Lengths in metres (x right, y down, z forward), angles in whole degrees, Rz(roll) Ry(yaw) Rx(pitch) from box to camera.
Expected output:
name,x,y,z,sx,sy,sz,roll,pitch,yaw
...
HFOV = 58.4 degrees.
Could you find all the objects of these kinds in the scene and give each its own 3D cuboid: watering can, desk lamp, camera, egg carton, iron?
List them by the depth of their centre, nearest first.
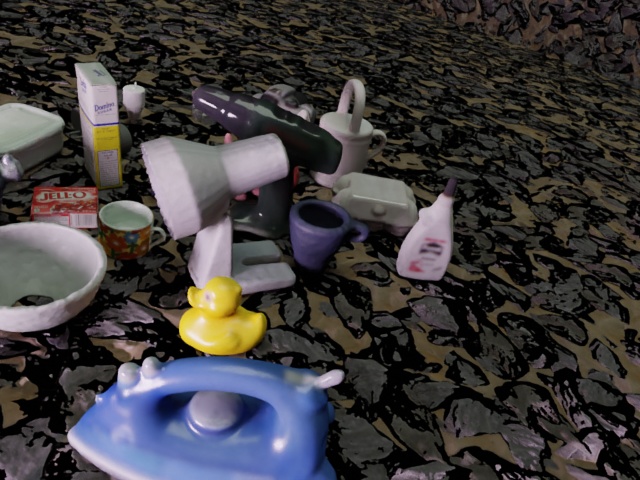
name,x,y,z,sx,sy,sz,roll,pitch,yaw
iron,-0.103,0.157,0.530,0.258,0.141,0.118,8,34,-8
desk lamp,-0.126,-0.036,0.739,0.204,0.213,0.117,-7,39,-28
egg carton,0.093,-0.061,0.983,0.150,0.069,0.107,10,34,-6
watering can,0.040,-0.198,1.052,0.173,0.194,0.100,-12,41,-32
camera,-0.062,-0.275,1.214,0.143,0.101,0.137,26,36,18

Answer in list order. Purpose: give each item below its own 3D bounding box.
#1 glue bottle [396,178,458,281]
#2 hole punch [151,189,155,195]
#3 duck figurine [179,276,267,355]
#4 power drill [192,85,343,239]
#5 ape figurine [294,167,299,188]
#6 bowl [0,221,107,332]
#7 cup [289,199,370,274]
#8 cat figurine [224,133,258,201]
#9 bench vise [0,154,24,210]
name,x,y,z,sx,sy,sz,roll,pitch,yaw
glue bottle,0.171,-0.017,0.851,0.078,0.173,0.037,5,34,-12
hole punch,-0.208,-0.106,0.924,0.108,0.091,0.101,29,37,23
duck figurine,-0.113,0.084,0.684,0.104,0.086,0.077,10,34,-5
power drill,-0.088,-0.112,0.868,0.229,0.208,0.075,12,34,-2
ape figurine,-0.071,-0.134,1.012,0.076,0.092,0.078,12,34,-2
bowl,-0.333,0.053,0.662,0.167,0.075,0.167,9,34,-6
cup,0.008,0.003,0.836,0.118,0.095,0.091,11,34,-4
cat figurine,-0.125,-0.135,0.970,0.067,0.118,0.127,-19,46,-39
bench vise,-0.500,-0.118,0.723,0.208,0.220,0.121,-14,42,-34
